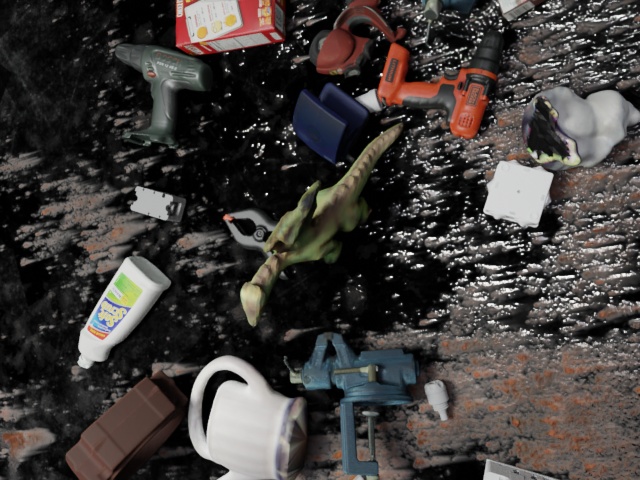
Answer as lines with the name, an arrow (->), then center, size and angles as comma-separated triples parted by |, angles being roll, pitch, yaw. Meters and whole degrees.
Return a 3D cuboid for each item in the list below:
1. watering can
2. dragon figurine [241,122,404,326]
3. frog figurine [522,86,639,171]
watering can -> -0.133, 0.374, 0.920 | 0.224, 0.105, 0.344 | 9, 103, 16
dragon figurine -> 0.002, -0.041, 0.821 | 0.122, 0.243, 0.409 | 35, 96, 6
frog figurine -> 0.404, -0.183, 0.806 | 0.161, 0.120, 0.139 | -24, 67, -21
